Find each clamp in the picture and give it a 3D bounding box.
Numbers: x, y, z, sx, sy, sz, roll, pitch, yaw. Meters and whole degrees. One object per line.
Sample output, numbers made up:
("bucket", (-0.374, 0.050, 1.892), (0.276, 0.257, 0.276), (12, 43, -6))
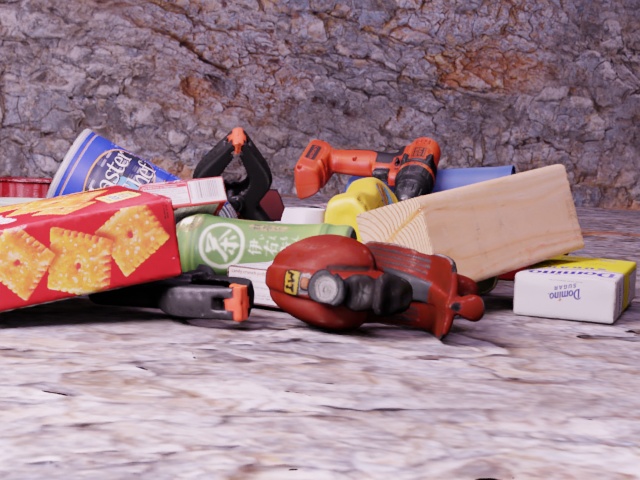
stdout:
("clamp", (-0.101, 0.042, 0.890), (0.120, 0.039, 0.172), (-16, 16, -42))
("clamp", (-0.119, -0.049, 1.297), (0.164, 0.210, 0.036), (-3, 48, -6))

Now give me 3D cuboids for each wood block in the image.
("wood block", (0.147, -0.008, 1.024), (0.205, 0.090, 0.091), (-14, -1, -38))

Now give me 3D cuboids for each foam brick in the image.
("foam brick", (-0.086, -0.026, 1.405), (0.051, 0.053, 0.078), (-2, -31, -37))

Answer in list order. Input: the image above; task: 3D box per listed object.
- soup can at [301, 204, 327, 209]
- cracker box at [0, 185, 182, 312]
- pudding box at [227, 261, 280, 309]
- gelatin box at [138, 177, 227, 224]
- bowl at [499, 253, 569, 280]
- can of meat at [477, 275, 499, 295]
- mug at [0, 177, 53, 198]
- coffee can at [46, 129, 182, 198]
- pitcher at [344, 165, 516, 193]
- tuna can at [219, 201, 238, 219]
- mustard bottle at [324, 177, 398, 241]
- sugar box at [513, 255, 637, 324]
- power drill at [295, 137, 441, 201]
("soup can", (-0.001, -0.015, 1.435), (0.068, 0.068, 0.102), (4, 4, 10))
("cracker box", (-0.238, 0.007, 0.851), (0.213, 0.072, 0.164), (-10, 10, -24))
("pudding box", (-0.015, 0.042, 0.961), (0.114, 0.039, 0.089), (3, 5, 28))
("gelatin box", (-0.146, -0.037, 1.095), (0.089, 0.030, 0.073), (-7, -15, -18))
("bowl", (0.230, 0.016, 1.289), (0.162, 0.055, 0.162), (3, 5, 0))
("can of meat", (0.130, 0.024, 1.142), (0.102, 0.057, 0.084), (3, 3, -10))
("mug", (-0.400, -0.043, 1.434), (0.117, 0.081, 0.093), (6, 6, 31))
("coffee can", (-0.217, -0.045, 1.175), (0.140, 0.103, 0.103), (28, 3, -6))
("pitcher", (0.163, -0.037, 1.531), (0.243, 0.149, 0.145), (1, 32, 16))
("tuna can", (-0.140, -0.014, 1.250), (0.086, 0.086, 0.033), (3, 7, 5))
("mustard bottle", (0.055, -0.020, 1.212), (0.058, 0.096, 0.191), (-13, 10, 18))
("sugar box", (0.252, 0.045, 1.041), (0.093, 0.048, 0.176), (4, 4, 21))
("power drill", (0.065, -0.087, 1.448), (0.188, 0.057, 0.184), (4, 27, 14))
